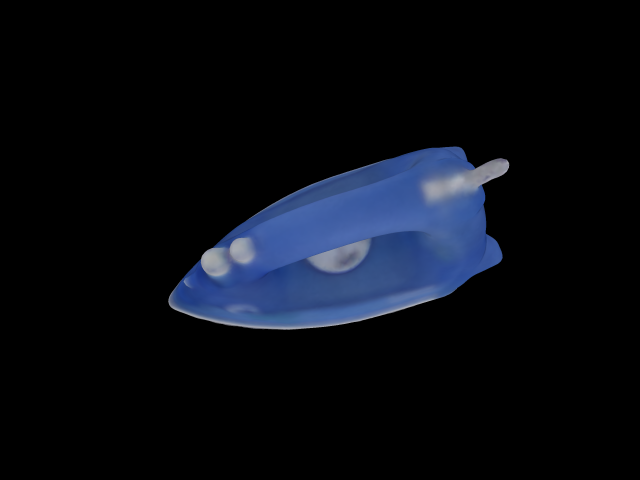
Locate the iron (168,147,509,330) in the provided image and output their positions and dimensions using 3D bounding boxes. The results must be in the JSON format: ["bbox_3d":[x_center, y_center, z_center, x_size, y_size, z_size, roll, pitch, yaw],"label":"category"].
[{"bbox_3d":[0.004,0.001,0.400,0.258,0.141,0.118,-18,79,-3],"label":"iron"}]
